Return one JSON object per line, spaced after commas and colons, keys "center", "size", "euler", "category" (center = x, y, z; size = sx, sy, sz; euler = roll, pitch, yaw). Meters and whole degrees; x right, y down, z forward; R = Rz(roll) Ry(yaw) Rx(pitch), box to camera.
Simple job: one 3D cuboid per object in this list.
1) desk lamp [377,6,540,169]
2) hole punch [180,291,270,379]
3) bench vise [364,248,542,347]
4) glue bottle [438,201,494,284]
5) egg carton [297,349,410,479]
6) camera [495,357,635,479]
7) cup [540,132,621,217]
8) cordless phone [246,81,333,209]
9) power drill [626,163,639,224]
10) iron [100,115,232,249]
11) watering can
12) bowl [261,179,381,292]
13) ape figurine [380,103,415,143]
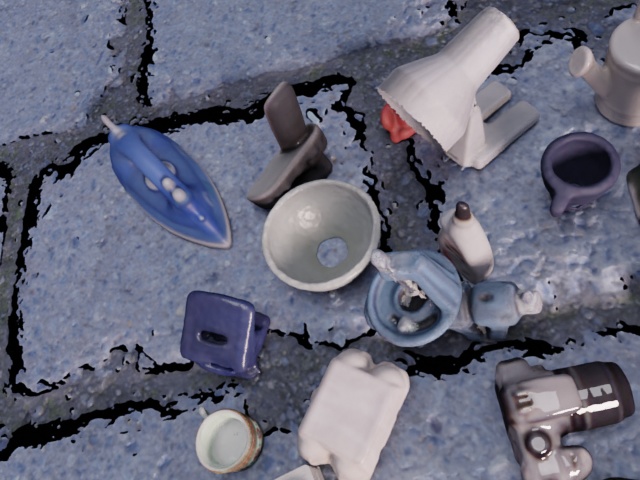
{"center": [0.188, -0.189, 0.761], "size": [0.203, 0.214, 0.117], "euler": [-40, 62, -5], "category": "desk lamp"}
{"center": [-0.132, 0.129, 0.773], "size": [0.108, 0.091, 0.101], "euler": [9, 69, 19], "category": "hole punch"}
{"center": [0.141, 0.050, 0.661], "size": [0.207, 0.220, 0.121], "euler": [-16, 63, 8], "category": "bench vise"}
{"center": [0.176, -0.005, 0.703], "size": [0.037, 0.173, 0.078], "euler": [-43, 62, -6], "category": "glue bottle"}
{"center": [0.039, 0.212, 0.701], "size": [0.107, 0.069, 0.150], "euler": [20, 73, 23], "category": "egg carton"}
{"center": [0.272, 0.192, 0.628], "size": [0.136, 0.101, 0.143], "euler": [-15, 63, 8], "category": "camera"}
{"center": [0.323, -0.066, 0.735], "size": [0.091, 0.095, 0.118], "euler": [25, 75, 24], "category": "cup"}
{"center": [-0.063, -0.130, 0.820], "size": [0.094, 0.185, 0.148], "euler": [27, 76, 25], "category": "cordless phone"}
{"center": [0.422, -0.092, 0.655], "size": [0.075, 0.209, 0.229], "euler": [-8, 64, 12], "category": "power drill"}
{"center": [-0.238, -0.093, 0.876], "size": [0.119, 0.142, 0.257], "euler": [-45, 63, -7], "category": "iron"}
{"center": [0.414, -0.237, 0.732], "size": [0.173, 0.194, 0.100], "euler": [-31, 62, 0], "category": "watering can"}
{"center": [0.007, 0.003, 0.802], "size": [0.167, 0.075, 0.167], "euler": [-6, 65, 13], "category": "bowl"}
{"center": [0.128, -0.198, 0.851], "size": [0.077, 0.092, 0.076], "euler": [14, 71, 21], "category": "ape figurine"}
